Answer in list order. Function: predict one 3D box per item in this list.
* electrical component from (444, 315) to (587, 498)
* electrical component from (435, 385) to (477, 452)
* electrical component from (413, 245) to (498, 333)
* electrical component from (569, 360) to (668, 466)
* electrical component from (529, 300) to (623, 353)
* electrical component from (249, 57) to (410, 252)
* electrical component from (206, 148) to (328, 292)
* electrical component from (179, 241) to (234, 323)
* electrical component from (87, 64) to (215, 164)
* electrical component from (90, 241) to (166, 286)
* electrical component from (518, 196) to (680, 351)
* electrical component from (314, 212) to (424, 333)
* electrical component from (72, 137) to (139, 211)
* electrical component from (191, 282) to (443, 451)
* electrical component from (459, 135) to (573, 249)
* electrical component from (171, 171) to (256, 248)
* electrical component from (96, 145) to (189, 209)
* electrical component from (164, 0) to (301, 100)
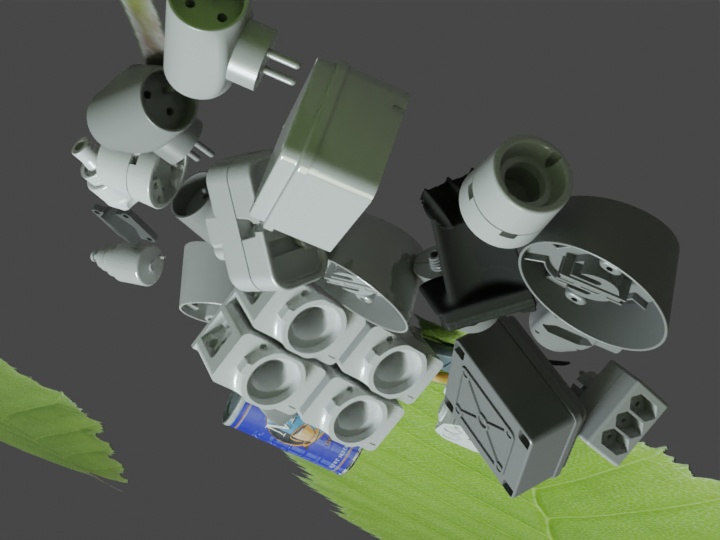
[{"bbox_3d":[0.122,0.110,0.869,0.108,0.056,0.108,55,159,29],"label":"electrical component"},{"bbox_3d":[0.115,0.143,1.048,0.080,0.051,0.080,19,158,8],"label":"electrical component"},{"bbox_3d":[0.071,0.009,0.788,0.043,0.043,0.081,6,154,34],"label":"electrical component"},{"bbox_3d":[0.197,0.108,0.883,0.047,0.065,0.077,38,-178,-34],"label":"electrical component"},{"bbox_3d":[0.168,0.034,0.755,0.079,0.043,0.077,23,158,-3],"label":"electrical component"},{"bbox_3d":[-0.021,-0.068,0.651,0.057,0.078,0.113,22,159,-9],"label":"electrical component"},{"bbox_3d":[-0.068,-0.035,0.752,0.059,0.054,0.095,-2,104,46],"label":"electrical component"},{"bbox_3d":[-0.119,0.018,0.995,0.099,0.064,0.099,8,164,2],"label":"electrical component"},{"bbox_3d":[-0.134,-0.098,0.730,0.079,0.044,0.077,36,154,-32],"label":"electrical component"},{"bbox_3d":[-0.225,-0.009,1.031,0.078,0.040,0.040,9,155,28],"label":"electrical component"},{"bbox_3d":[0.148,0.001,0.667,0.099,0.064,0.099,19,158,8],"label":"electrical component"},{"bbox_3d":[0.000,0.000,0.806,0.099,0.064,0.099,19,158,8],"label":"electrical component"},{"bbox_3d":[-0.196,-0.079,0.838,0.043,0.043,0.062,2,150,41],"label":"electrical component"},{"bbox_3d":[-0.030,0.073,0.901,0.186,0.105,0.060,30,-167,-36],"label":"electrical component"},{"bbox_3d":[0.092,-0.046,0.627,0.055,0.055,0.047,25,155,-7],"label":"electrical component"},{"bbox_3d":[-0.106,-0.038,0.847,0.043,0.043,0.081,3,152,40],"label":"electrical component"},{"bbox_3d":[-0.161,-0.078,0.791,0.047,0.055,0.055,20,159,15],"label":"electrical component"},{"bbox_3d":[-0.071,-0.126,0.606,0.079,0.044,0.077,23,158,-3],"label":"electrical component"}]
